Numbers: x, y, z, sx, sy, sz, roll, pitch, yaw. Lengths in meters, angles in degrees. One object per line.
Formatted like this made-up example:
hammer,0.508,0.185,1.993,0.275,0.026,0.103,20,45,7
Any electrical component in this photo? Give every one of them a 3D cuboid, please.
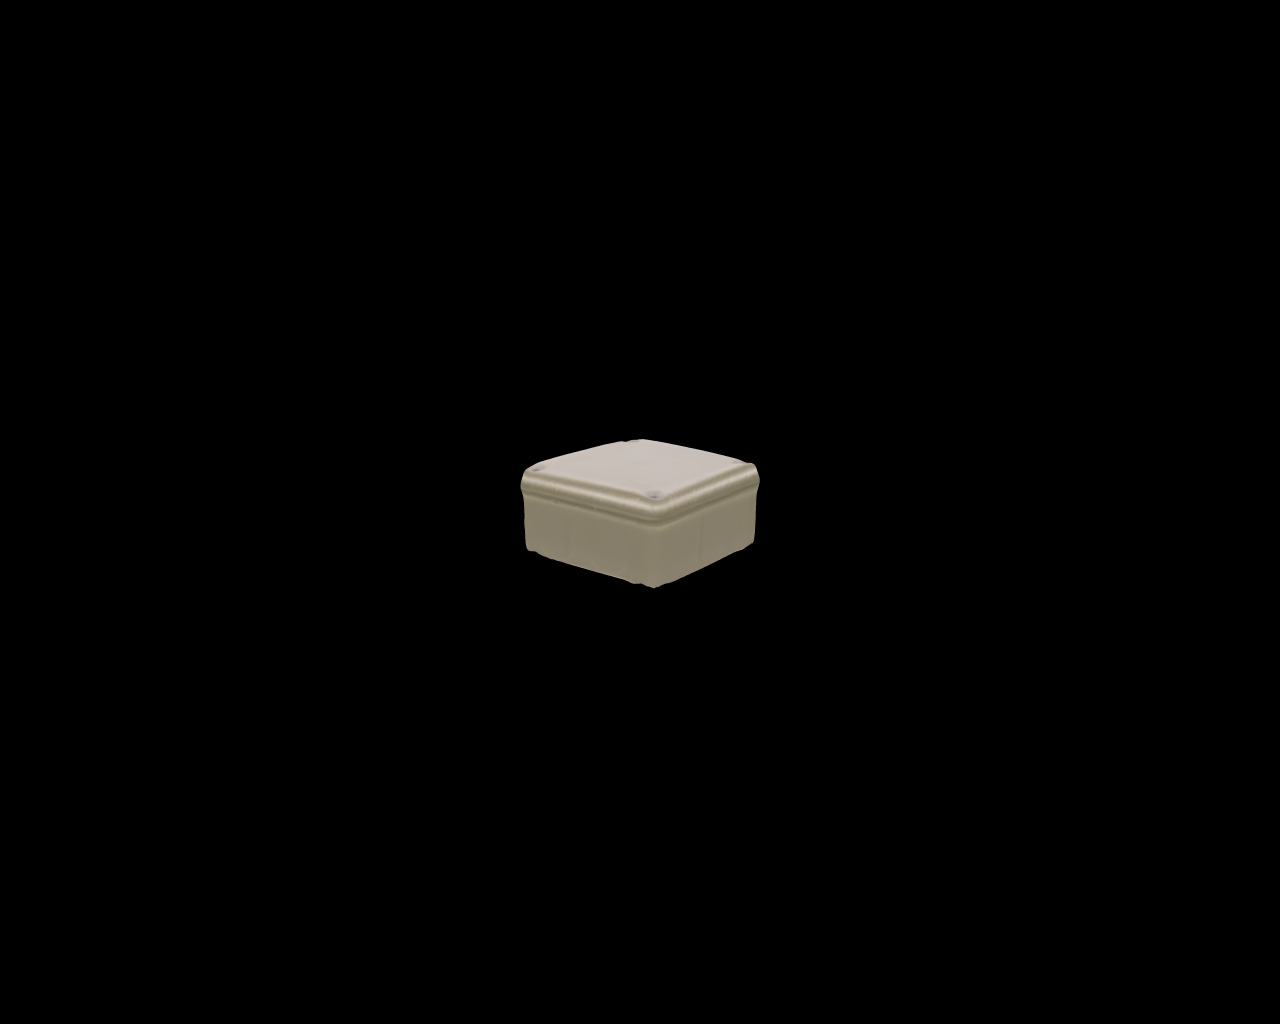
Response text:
electrical component,0.001,-0.003,0.650,0.109,0.056,0.109,14,22,38
